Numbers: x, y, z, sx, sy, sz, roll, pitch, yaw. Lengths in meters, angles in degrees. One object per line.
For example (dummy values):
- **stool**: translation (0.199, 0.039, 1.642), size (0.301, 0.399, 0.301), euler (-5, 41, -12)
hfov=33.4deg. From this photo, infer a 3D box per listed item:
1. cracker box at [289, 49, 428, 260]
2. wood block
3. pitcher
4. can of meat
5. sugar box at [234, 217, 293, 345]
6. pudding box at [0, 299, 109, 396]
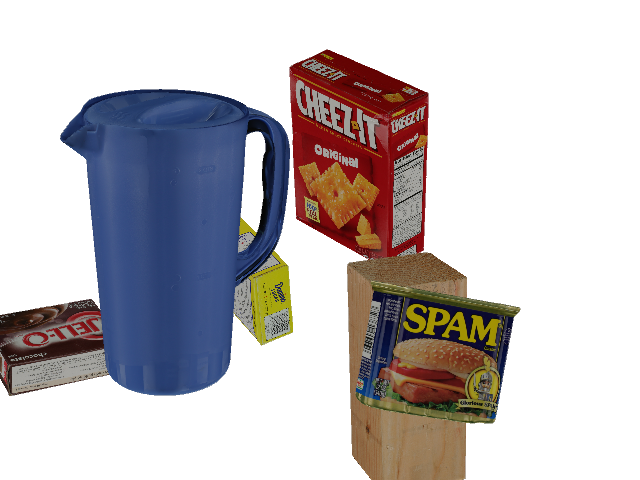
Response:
- **cracker box**: translation (0.042, -0.092, 1.244), size (0.072, 0.214, 0.164), euler (-30, 44, -33)
- **wood block**: translation (0.083, 0.126, 1.030), size (0.090, 0.206, 0.091), euler (-7, 18, -18)
- **pitcher**: translation (-0.118, 0.000, 0.892), size (0.149, 0.243, 0.144), euler (9, 22, 17)
- **can of meat**: translation (0.079, 0.078, 0.736), size (0.102, 0.084, 0.057), euler (11, -1, -14)
- **sugar box**: translation (-0.091, 0.022, 1.124), size (0.048, 0.093, 0.176), euler (-20, 41, -22)
- **pudding box**: translation (-0.251, 0.098, 1.002), size (0.113, 0.039, 0.090), euler (-12, 30, -29)
